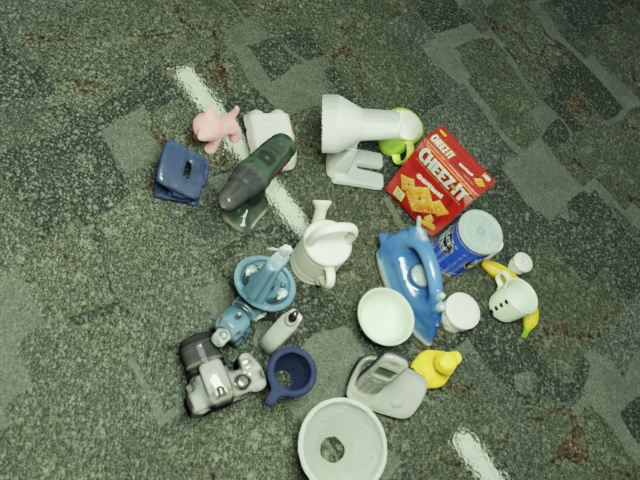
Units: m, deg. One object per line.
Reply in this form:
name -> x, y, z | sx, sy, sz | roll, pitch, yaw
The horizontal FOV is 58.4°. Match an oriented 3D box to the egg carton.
egg carton -> -0.109, -0.219, 1.261 | 0.107, 0.069, 0.150 | -6, 69, -20

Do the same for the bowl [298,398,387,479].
bowl -> 0.032, 0.374, 1.034 | 0.168, 0.074, 0.167 | 7, 64, -15

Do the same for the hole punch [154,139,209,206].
hole punch -> -0.277, -0.137, 1.156 | 0.101, 0.091, 0.108 | 12, 63, -12

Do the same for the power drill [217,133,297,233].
power drill -> -0.134, -0.100, 1.119 | 0.075, 0.208, 0.230 | 35, 61, 0

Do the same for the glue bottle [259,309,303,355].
glue bottle -> -0.063, 0.158, 1.045 | 0.037, 0.173, 0.078 | 43, 61, 5

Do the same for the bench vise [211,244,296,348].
bench vise -> -0.106, 0.103, 1.029 | 0.121, 0.219, 0.207 | 22, 62, -7

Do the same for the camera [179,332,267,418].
camera -> -0.182, 0.227, 1.016 | 0.143, 0.100, 0.136 | -18, 73, -24

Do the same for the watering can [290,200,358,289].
watering can -> 0.008, 0.004, 1.127 | 0.101, 0.194, 0.173 | -23, 75, -25

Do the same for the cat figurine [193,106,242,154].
cat figurine -> -0.220, -0.243, 1.208 | 0.128, 0.117, 0.067 | -36, 81, -28

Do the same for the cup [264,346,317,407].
cup -> -0.067, 0.259, 1.042 | 0.091, 0.095, 0.118 | 38, 61, 2

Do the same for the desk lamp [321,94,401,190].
desk lamp -> 0.075, -0.215, 1.237 | 0.203, 0.213, 0.118 | 7, 64, -15

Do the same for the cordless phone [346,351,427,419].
cordless phone -> 0.140, 0.261, 1.058 | 0.148, 0.185, 0.094 | 19, 62, -9

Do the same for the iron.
iron -> 0.213, 0.081, 1.189 | 0.119, 0.141, 0.258 | -10, 70, -22

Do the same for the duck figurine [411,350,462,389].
duck figurine -> 0.237, 0.253, 1.150 | 0.105, 0.086, 0.077 | -18, 73, -24
